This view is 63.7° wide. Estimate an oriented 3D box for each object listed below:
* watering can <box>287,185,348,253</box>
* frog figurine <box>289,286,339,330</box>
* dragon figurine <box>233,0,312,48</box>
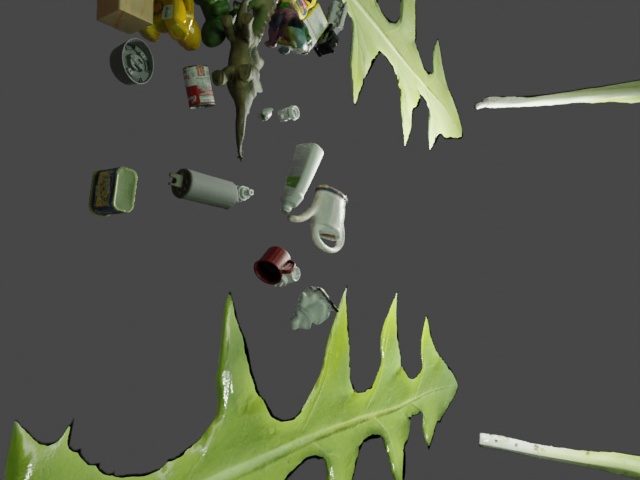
[{"bbox_3d":[0.005,-0.088,1.750,0.343,0.104,0.228,38,55,-53],"label":"watering can"},{"bbox_3d":[-0.039,0.233,1.687,0.160,0.124,0.134,-38,135,-10],"label":"frog figurine"},{"bbox_3d":[-0.124,-0.724,1.524,0.121,0.242,0.414,16,72,-60],"label":"dragon figurine"}]
